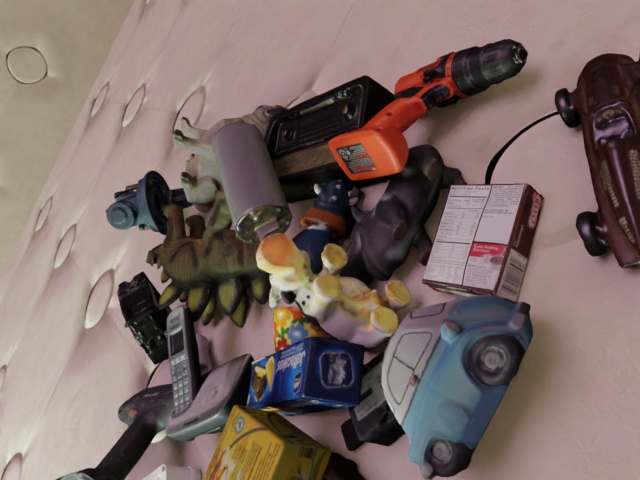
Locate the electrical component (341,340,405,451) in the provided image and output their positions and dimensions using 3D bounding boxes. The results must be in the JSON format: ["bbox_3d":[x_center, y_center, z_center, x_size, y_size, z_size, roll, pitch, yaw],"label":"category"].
[{"bbox_3d":[0.054,0.167,0.548,0.119,0.047,0.075,-42,41,24],"label":"electrical component"}]

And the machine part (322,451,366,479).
[{"bbox_3d":[-0.003,0.300,0.529,0.179,0.056,0.179,-27,50,37],"label":"machine part"}]

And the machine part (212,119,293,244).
[{"bbox_3d":[-0.097,-0.080,0.736,0.079,0.079,0.243,-41,50,27],"label":"machine part"}]

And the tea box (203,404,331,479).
[{"bbox_3d":[-0.069,0.262,0.526,0.098,0.068,0.169,16,79,50],"label":"tea box"}]

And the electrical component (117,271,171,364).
[{"bbox_3d":[-0.280,0.137,0.900,0.058,0.134,0.115,-28,37,-8],"label":"electrical component"}]

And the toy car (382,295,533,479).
[{"bbox_3d":[0.106,0.108,0.452,0.103,0.109,0.161,29,101,23],"label":"toy car"}]

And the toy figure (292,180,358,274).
[{"bbox_3d":[-0.002,-0.003,0.663,0.058,0.064,0.154,-11,53,53],"label":"toy figure"}]

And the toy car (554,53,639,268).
[{"bbox_3d":[0.253,-0.075,0.451,0.089,0.053,0.202,-18,54,40],"label":"toy car"}]

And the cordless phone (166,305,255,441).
[{"bbox_3d":[-0.152,0.163,0.723,0.146,0.088,0.184,-33,62,35],"label":"cordless phone"}]

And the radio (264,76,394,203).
[{"bbox_3d":[0.006,-0.135,0.760,0.230,0.073,0.131,-6,66,47],"label":"radio"}]

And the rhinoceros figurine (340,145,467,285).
[{"bbox_3d":[0.080,-0.022,0.607,0.190,0.073,0.112,-58,38,7],"label":"rhinoceros figurine"}]

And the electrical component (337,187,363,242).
[{"bbox_3d":[0.023,-0.030,0.722,0.063,0.021,0.094,27,91,54],"label":"electrical component"}]

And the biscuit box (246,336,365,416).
[{"bbox_3d":[-0.023,0.152,0.581,0.202,0.063,0.059,138,143,-59],"label":"biscuit box"}]

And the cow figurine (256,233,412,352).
[{"bbox_3d":[0.003,0.058,0.575,0.068,0.167,0.098,-62,2,-41],"label":"cow figurine"}]

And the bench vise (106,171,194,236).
[{"bbox_3d":[-0.281,-0.075,1.017,0.241,0.223,0.128,-12,92,8],"label":"bench vise"}]

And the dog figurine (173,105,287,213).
[{"bbox_3d":[-0.132,-0.134,0.900,0.121,0.191,0.172,-98,5,-51],"label":"dog figurine"}]

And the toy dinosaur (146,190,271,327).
[{"bbox_3d":[-0.145,0.032,0.826,0.472,0.105,0.198,-7,71,43],"label":"toy dinosaur"}]

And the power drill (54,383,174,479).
[{"bbox_3d":[-0.284,0.299,0.793,0.232,0.086,0.207,-26,9,34],"label":"power drill"}]
